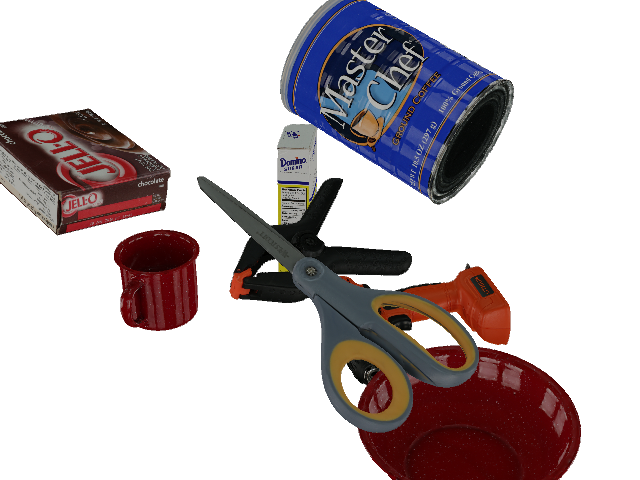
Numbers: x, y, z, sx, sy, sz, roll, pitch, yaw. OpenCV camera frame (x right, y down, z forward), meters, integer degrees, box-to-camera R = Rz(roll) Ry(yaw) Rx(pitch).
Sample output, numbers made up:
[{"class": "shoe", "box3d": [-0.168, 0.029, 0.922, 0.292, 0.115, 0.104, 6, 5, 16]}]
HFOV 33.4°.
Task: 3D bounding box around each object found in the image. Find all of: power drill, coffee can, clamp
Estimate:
[{"class": "power drill", "box3d": [0.102, 0.086, 1.136, 0.187, 0.057, 0.184, -5, 28, -10]}, {"class": "coffee can", "box3d": [0.056, -0.106, 0.788, 0.140, 0.103, 0.102, 34, 13, 21]}, {"class": "clamp", "box3d": [-0.013, 0.002, 0.973, 0.171, 0.039, 0.120, -15, 50, -28]}]

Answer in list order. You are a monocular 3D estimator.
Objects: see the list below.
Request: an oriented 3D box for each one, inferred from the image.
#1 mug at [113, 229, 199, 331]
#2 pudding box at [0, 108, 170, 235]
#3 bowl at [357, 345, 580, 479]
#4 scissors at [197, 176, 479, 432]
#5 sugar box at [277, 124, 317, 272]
[{"class": "mug", "box3d": [-0.182, 0.052, 1.171, 0.093, 0.081, 0.117, 11, 33, 18]}, {"class": "pudding box", "box3d": [-0.176, -0.052, 0.761, 0.089, 0.039, 0.114, -16, 37, -41]}, {"class": "bowl", "box3d": [0.107, 0.149, 0.789, 0.162, 0.055, 0.162, -1, 35, 0]}, {"class": "scissors", "box3d": [-0.009, 0.037, 0.604, 0.202, 0.096, 0.016, 27, -33, 13]}, {"class": "sugar box", "box3d": [-0.027, -0.042, 1.273, 0.048, 0.176, 0.093, 0, 23, 5]}]
